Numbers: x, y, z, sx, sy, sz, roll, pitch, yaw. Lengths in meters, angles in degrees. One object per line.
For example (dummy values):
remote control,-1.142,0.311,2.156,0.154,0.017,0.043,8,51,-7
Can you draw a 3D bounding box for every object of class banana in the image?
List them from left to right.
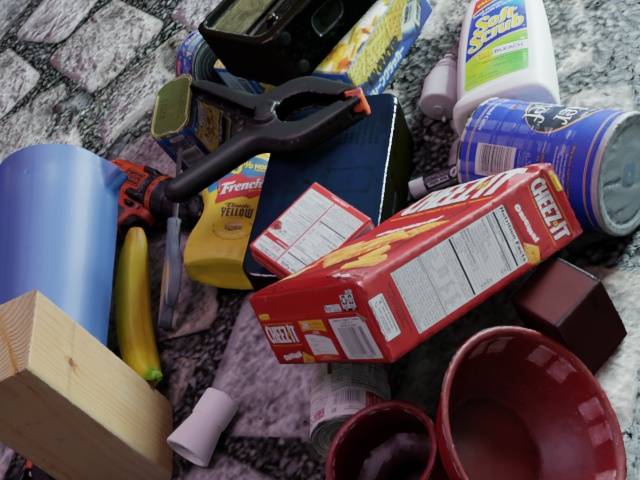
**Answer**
banana,-0.185,0.079,1.102,0.070,0.037,0.198,-49,43,35

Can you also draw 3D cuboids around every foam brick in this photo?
foam brick,0.195,0.060,0.830,0.053,0.078,0.051,-45,41,-10

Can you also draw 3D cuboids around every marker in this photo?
marker,0.143,-0.070,1.025,0.121,0.020,0.020,-22,44,19

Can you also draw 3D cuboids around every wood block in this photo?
wood block,-0.227,0.148,0.965,0.090,0.206,0.091,-24,43,17

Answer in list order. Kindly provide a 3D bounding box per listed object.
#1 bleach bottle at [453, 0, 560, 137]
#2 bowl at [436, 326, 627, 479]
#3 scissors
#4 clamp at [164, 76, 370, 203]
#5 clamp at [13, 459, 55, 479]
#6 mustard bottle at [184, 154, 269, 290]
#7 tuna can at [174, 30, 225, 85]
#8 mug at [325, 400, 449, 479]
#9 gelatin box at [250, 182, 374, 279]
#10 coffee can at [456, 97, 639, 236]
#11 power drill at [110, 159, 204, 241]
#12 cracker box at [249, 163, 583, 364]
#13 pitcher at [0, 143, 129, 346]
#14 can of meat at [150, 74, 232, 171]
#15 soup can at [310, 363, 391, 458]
bleach bottle,0.181,-0.204,1.084,0.103,0.068,0.250,-18,44,21
bowl,0.140,0.146,0.767,0.055,0.162,0.162,-43,28,50
scissors,-0.150,-0.009,1.111,0.096,0.016,0.202,152,123,-74
clamp,-0.056,-0.108,1.050,0.210,0.036,0.164,-4,51,24
clamp,-0.272,0.278,1.011,0.120,0.039,0.171,-16,46,24
mustard bottle,-0.078,-0.040,1.125,0.096,0.058,0.191,3,52,9
tuna can,-0.134,-0.213,1.304,0.034,0.086,0.086,18,66,41
mug,0.073,0.176,0.815,0.117,0.081,0.093,-35,41,5
gelatin box,-0.006,0.001,0.944,0.089,0.030,0.073,-45,53,-15
coffee can,0.203,-0.065,0.914,0.141,0.102,0.102,14,64,43
power drill,-0.225,0.001,1.208,0.185,0.057,0.187,23,68,42
cracker box,0.073,0.020,0.846,0.213,0.072,0.164,-30,9,-30
pitcher,-0.282,0.035,1.094,0.149,0.144,0.243,127,146,-48
can of meat,-0.150,-0.130,1.245,0.058,0.084,0.102,-19,46,21
soup can,0.027,0.127,0.898,0.069,0.068,0.102,-20,41,21
